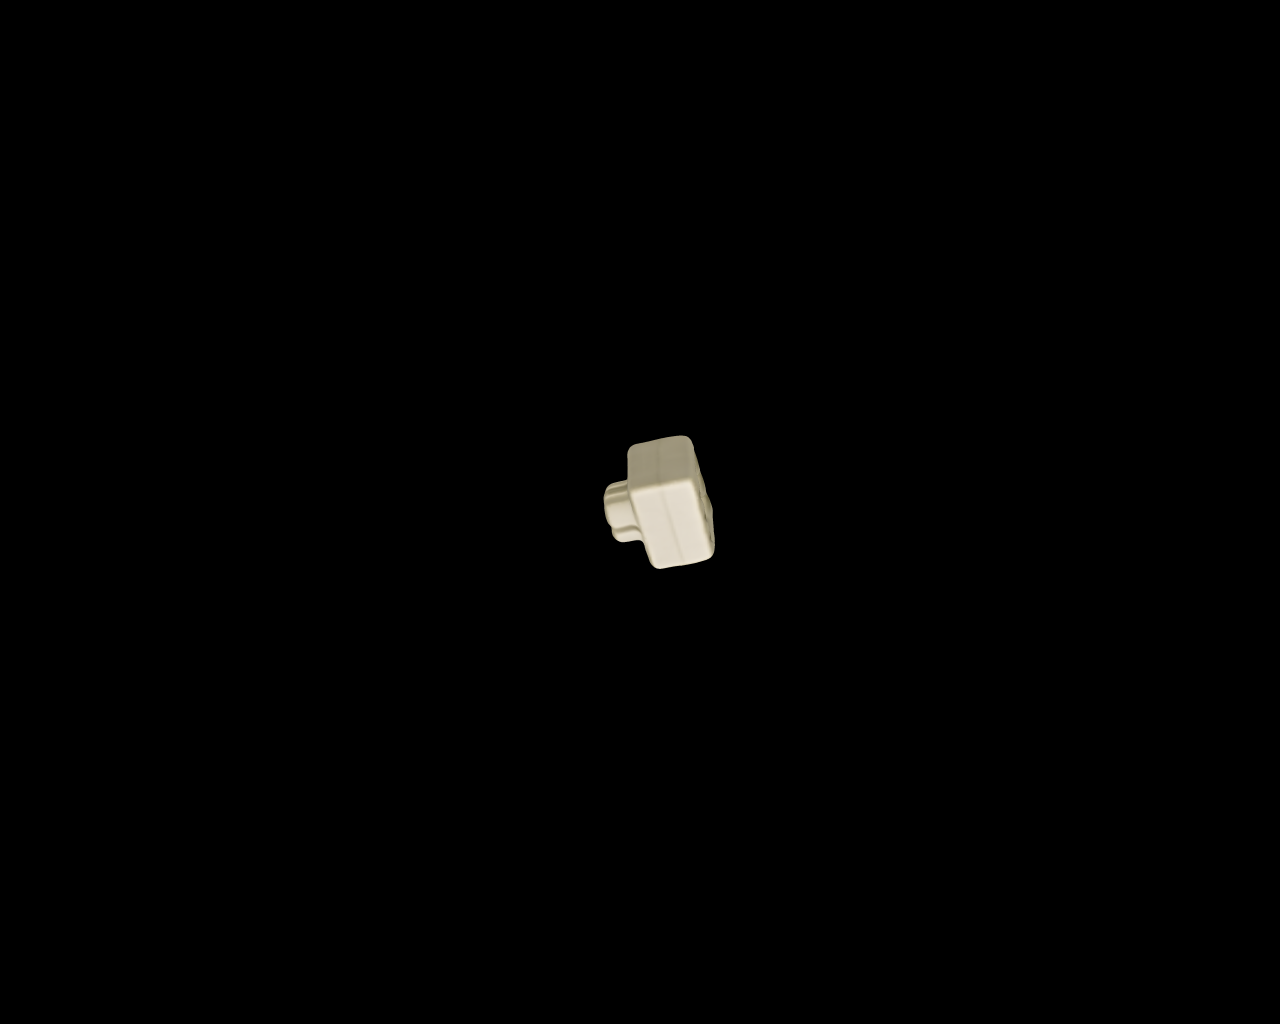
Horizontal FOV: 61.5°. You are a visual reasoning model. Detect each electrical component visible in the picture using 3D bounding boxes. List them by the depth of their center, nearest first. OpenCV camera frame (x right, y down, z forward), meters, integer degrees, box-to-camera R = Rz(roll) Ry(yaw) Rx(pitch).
[{"bbox_3d":[0.001,-0.003,0.650,0.077,0.065,0.047,-11,39,9],"label":"electrical component"}]
